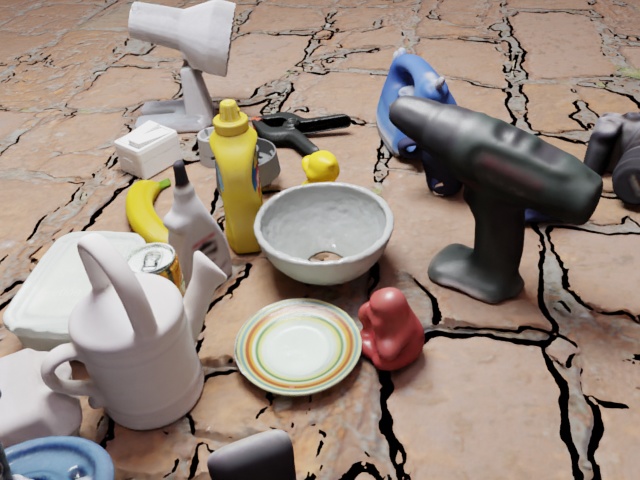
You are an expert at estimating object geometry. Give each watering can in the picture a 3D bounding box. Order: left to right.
[{"bbox_3d":[-0.167,0.071,0.525,0.100,0.194,0.173,16,43,23],"label":"watering can"}]

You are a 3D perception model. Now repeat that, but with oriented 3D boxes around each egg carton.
[{"bbox_3d":[-0.295,0.165,0.516,0.150,0.069,0.107,-21,42,-21],"label":"egg carton"}]

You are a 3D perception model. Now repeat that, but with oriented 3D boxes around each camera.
[{"bbox_3d":[0.439,-0.118,0.792,0.142,0.101,0.137,23,45,29],"label":"camera"}]

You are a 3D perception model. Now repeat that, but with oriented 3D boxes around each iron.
[{"bbox_3d":[0.149,-0.240,0.934,0.119,0.142,0.257,-11,39,-10],"label":"iron"}]

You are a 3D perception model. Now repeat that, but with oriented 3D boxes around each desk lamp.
[{"bbox_3d":[-0.231,-0.299,0.978,0.203,0.214,0.118,-4,38,-1],"label":"desk lamp"}]

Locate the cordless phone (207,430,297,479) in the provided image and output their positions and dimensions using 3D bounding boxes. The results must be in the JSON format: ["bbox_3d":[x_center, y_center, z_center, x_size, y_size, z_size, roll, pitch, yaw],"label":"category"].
[{"bbox_3d":[-0.073,0.190,0.375,0.148,0.185,0.094,-17,40,-17],"label":"cordless phone"}]

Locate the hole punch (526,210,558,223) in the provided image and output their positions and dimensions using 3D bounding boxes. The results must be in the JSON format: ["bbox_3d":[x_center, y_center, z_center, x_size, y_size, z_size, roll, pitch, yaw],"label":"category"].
[{"bbox_3d":[0.288,-0.084,0.769,0.101,0.091,0.108,-4,38,-1],"label":"hole punch"}]

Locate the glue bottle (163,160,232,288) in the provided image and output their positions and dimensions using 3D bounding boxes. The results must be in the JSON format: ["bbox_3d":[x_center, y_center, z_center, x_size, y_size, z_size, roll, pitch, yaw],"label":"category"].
[{"bbox_3d":[-0.144,-0.013,0.645,0.037,0.173,0.078,21,45,28],"label":"glue bottle"}]

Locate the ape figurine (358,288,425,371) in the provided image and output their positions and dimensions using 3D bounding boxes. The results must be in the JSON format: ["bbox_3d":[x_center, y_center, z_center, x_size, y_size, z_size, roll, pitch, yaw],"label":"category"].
[{"bbox_3d":[0.068,0.084,0.573,0.076,0.092,0.078,2,39,7],"label":"ape figurine"}]

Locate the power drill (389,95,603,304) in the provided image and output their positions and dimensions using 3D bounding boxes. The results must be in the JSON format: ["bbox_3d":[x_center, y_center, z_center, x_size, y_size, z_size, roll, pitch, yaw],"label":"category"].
[{"bbox_3d":[0.174,-0.040,0.627,0.228,0.209,0.076,20,44,27],"label":"power drill"}]

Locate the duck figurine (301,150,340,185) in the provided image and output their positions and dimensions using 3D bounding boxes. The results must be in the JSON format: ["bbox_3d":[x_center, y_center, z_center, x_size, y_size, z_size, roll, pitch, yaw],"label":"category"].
[{"bbox_3d":[0.009,-0.079,0.787,0.078,0.086,0.104,-26,44,-26],"label":"duck figurine"}]

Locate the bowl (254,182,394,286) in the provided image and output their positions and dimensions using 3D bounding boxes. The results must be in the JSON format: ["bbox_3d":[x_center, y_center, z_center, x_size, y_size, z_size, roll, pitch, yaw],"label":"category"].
[{"bbox_3d":[0.006,0.002,0.694,0.167,0.075,0.167,-2,39,2],"label":"bowl"}]

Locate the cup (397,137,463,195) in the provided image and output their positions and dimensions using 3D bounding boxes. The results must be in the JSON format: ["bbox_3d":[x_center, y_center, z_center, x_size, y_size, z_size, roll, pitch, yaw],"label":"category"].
[{"bbox_3d":[0.166,-0.110,0.807,0.118,0.095,0.091,-9,39,-6],"label":"cup"}]

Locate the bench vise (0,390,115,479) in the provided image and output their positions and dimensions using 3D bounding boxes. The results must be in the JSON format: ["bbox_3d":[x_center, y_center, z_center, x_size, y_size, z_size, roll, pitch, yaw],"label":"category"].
[{"bbox_3d":[-0.194,0.188,0.360,0.122,0.220,0.207,-15,40,-14],"label":"bench vise"}]
